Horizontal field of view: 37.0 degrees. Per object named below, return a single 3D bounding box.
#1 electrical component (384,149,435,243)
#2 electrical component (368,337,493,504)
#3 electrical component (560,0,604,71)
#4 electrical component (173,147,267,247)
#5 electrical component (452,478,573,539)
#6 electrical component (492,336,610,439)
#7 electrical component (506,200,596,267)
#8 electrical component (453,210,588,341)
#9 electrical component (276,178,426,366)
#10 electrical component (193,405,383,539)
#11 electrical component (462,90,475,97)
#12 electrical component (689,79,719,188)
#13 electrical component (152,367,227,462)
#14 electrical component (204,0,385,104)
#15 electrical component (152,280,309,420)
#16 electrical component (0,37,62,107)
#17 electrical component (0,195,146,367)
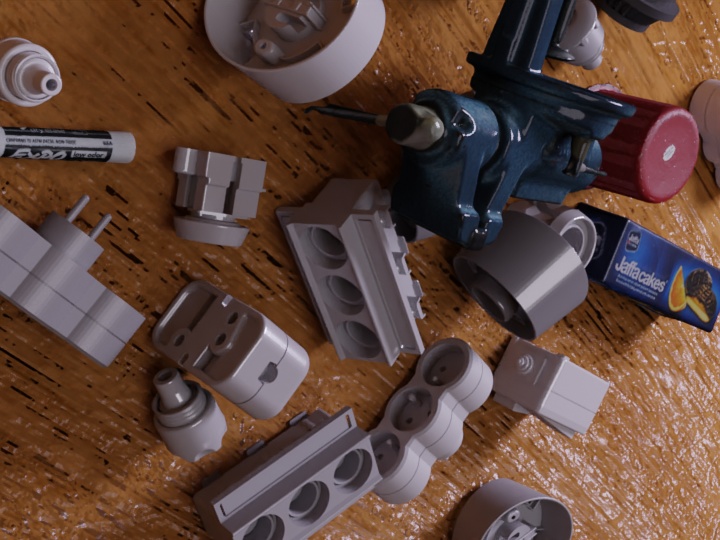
[{"bbox_3d":[0.051,-0.072,0.788,0.077,0.043,0.079,-34,126,-26],"label":"electrical component"},{"bbox_3d":[0.059,0.129,0.867,0.138,0.052,0.073,-53,132,-11],"label":"electrical component"},{"bbox_3d":[0.172,-0.181,0.847,0.062,0.048,0.048,37,82,-50],"label":"electrical component"},{"bbox_3d":[-0.091,-0.045,0.677,0.066,0.048,0.055,6,95,-42],"label":"electrical component"},{"bbox_3d":[0.134,0.238,0.965,0.099,0.064,0.099,-16,117,-35],"label":"electrical component"},{"bbox_3d":[0.160,0.101,0.935,0.096,0.062,0.061,28,88,-43],"label":"electrical component"},{"bbox_3d":[0.156,-0.026,0.885,0.078,0.057,0.058,-18,118,-34],"label":"electrical component"},{"bbox_3d":[0.123,0.005,0.842,0.064,0.099,0.099,-43,129,-12],"label":"electrical component"},{"bbox_3d":[0.000,0.000,0.757,0.063,0.079,0.121,-54,136,-40],"label":"electrical component"},{"bbox_3d":[-0.053,0.156,0.776,0.121,0.063,0.078,-32,125,-27],"label":"electrical component"},{"bbox_3d":[0.089,-0.116,0.803,0.078,0.040,0.040,-4,110,-39],"label":"electrical component"},{"bbox_3d":[0.370,-0.119,1.017,0.052,0.074,0.138,-51,132,-12],"label":"electrical component"},{"bbox_3d":[-0.117,0.092,0.711,0.043,0.043,0.062,-37,126,-24],"label":"electrical component"},{"bbox_3d":[-0.037,-0.152,0.648,0.099,0.099,0.064,-58,139,-7],"label":"electrical component"},{"bbox_3d":[-0.081,0.053,0.690,0.053,0.095,0.059,-54,132,-10],"label":"electrical component"},{"bbox_3d":[-0.176,-0.103,0.570,0.035,0.061,0.035,-16,117,-35],"label":"electrical component"},{"bbox_3d":[-0.173,-0.009,0.617,0.073,0.052,0.138,-53,132,-11],"label":"electrical component"}]
